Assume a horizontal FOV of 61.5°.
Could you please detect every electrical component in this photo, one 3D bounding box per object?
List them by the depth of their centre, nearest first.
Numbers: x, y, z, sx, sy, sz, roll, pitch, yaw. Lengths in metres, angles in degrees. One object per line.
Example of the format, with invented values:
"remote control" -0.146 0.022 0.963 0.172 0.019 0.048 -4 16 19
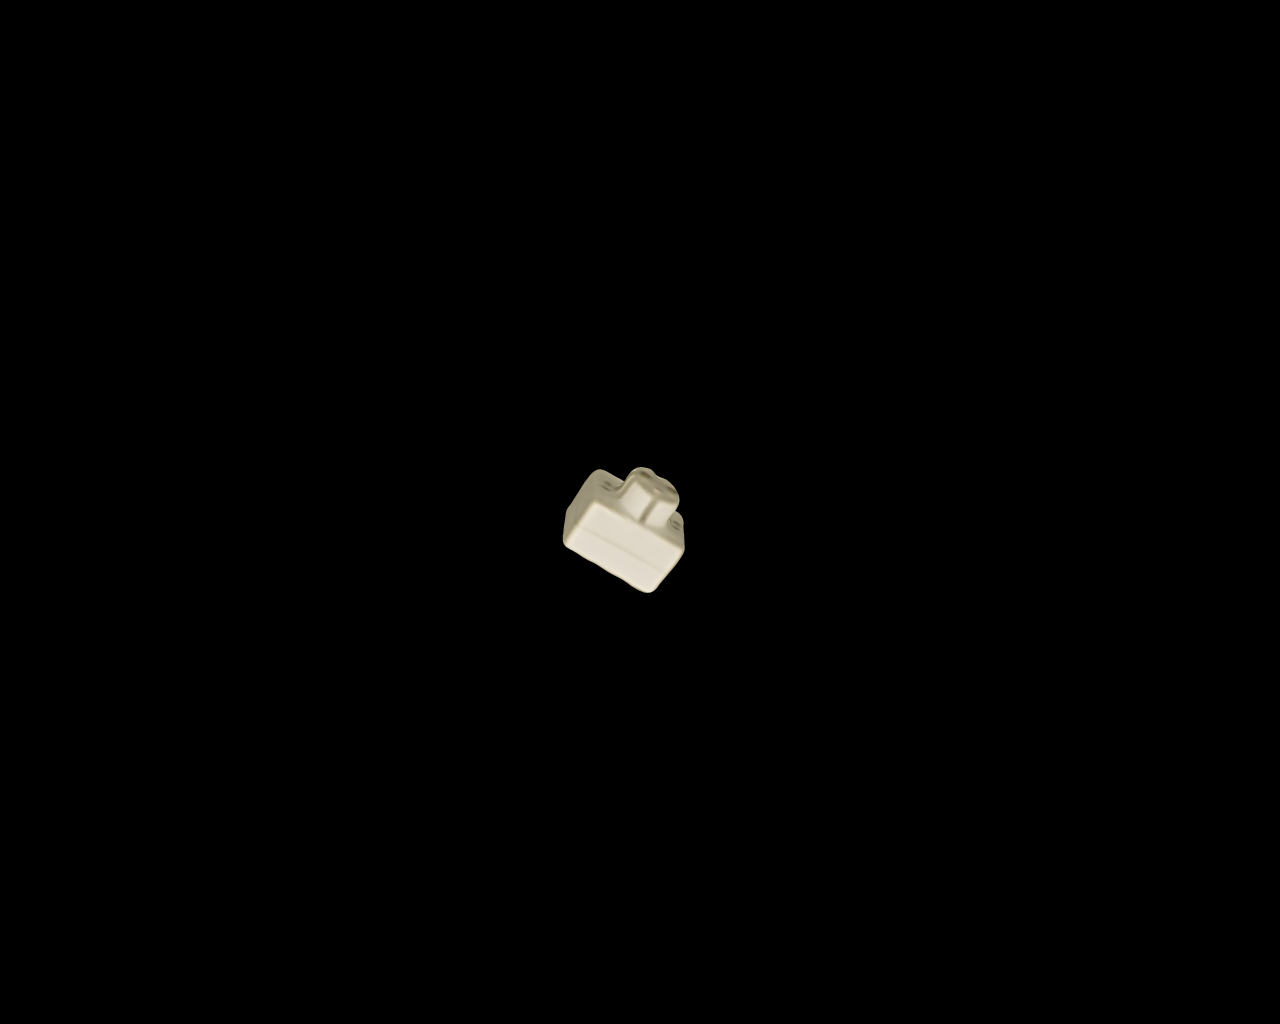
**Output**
"electrical component" 0.001 -0.003 0.650 0.066 0.076 0.047 30 23 -14
